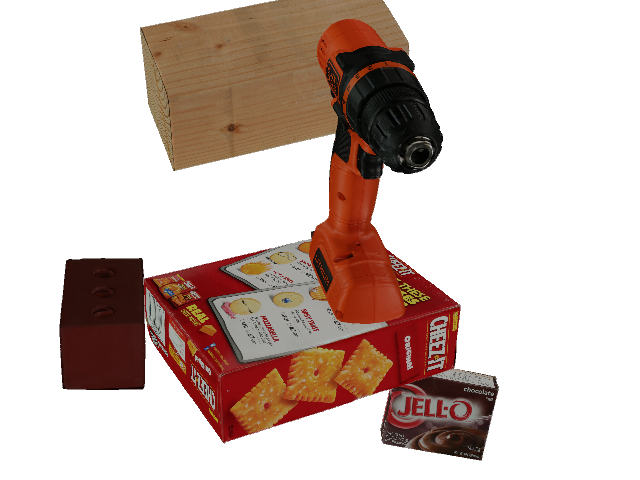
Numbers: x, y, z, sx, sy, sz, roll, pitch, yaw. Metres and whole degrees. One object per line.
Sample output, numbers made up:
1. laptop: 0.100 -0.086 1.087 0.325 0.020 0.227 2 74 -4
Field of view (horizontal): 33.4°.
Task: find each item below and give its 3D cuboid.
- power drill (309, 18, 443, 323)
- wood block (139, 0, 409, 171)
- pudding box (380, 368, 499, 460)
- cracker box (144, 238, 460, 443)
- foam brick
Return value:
1. power drill: 0.035 -0.039 0.730 0.057 0.188 0.184 -2 32 -12
2. wood block: -0.039 -0.141 0.909 0.206 0.090 0.091 -14 -37 -14
3. pudding box: 0.128 0.182 1.154 0.113 0.090 0.039 9 22 -1
4. cracker box: -0.018 0.071 0.886 0.213 0.072 0.164 -13 30 -26
5. foam brick: -0.141 0.054 0.694 0.053 0.051 0.078 0 32 -11
